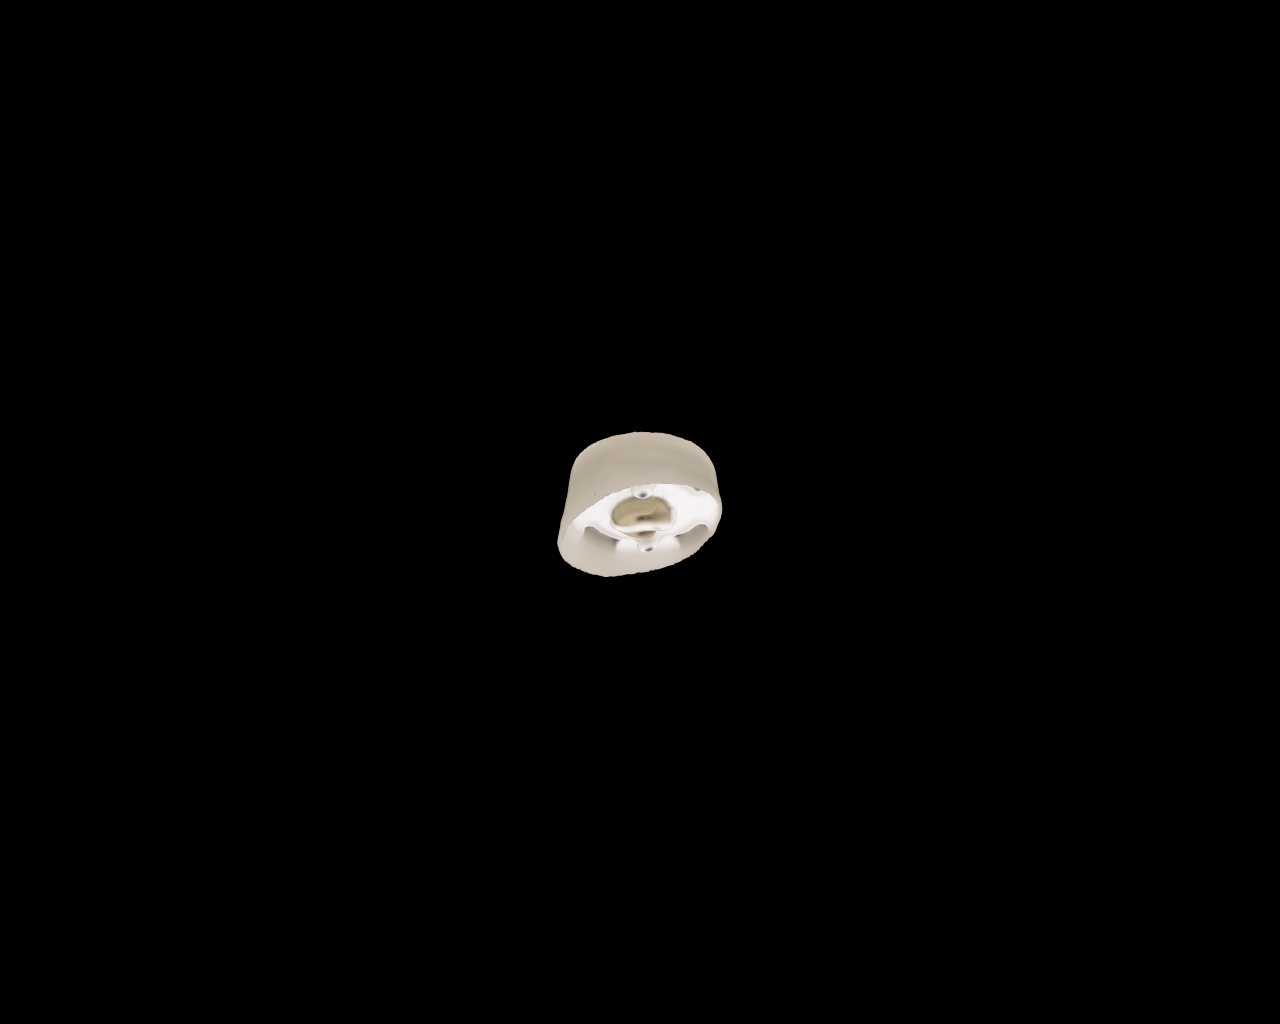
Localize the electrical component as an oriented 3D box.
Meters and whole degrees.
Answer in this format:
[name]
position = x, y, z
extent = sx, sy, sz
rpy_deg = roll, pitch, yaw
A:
[electrical component]
position = 0.001, -0.003, 0.650
extent = 0.099, 0.064, 0.099
rpy_deg = 0, -33, 0
